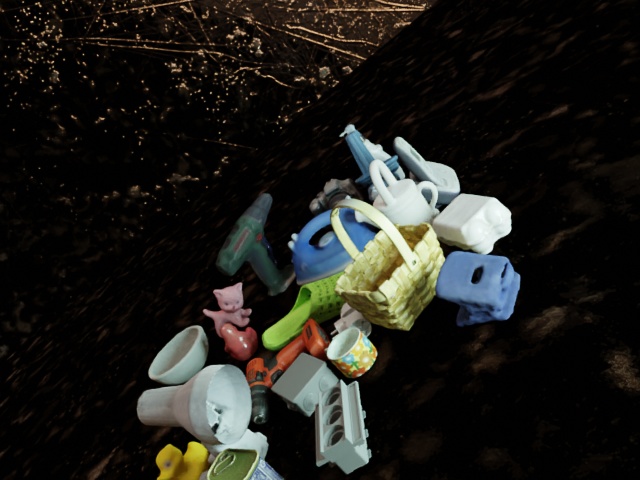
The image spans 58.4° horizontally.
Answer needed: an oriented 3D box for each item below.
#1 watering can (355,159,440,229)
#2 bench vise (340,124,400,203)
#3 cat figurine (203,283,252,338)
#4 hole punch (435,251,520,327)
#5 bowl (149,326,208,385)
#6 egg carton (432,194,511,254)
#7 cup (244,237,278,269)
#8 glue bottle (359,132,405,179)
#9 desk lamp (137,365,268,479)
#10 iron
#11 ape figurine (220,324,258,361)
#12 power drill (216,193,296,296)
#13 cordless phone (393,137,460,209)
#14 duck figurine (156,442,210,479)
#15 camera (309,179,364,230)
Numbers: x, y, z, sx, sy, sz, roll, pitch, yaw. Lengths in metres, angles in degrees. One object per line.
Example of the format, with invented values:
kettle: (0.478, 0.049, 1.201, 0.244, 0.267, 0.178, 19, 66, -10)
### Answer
watering can: (0.153, -0.077, 1.185, 0.173, 0.194, 0.101, -36, 22, 8)
bench vise: (0.134, -0.174, 1.375, 0.121, 0.220, 0.207, -37, 21, 5)
cat figurine: (-0.232, 0.166, 1.428, 0.127, 0.118, 0.067, -31, 23, 19)
hole punch: (0.245, 0.067, 0.887, 0.100, 0.091, 0.109, -19, 29, 41)
bowl: (-0.328, 0.292, 1.389, 0.167, 0.075, 0.167, -33, 22, 15)
egg carton: (0.278, -0.030, 1.058, 0.107, 0.069, 0.150, -43, 22, -11)
cup: (-0.151, 0.049, 1.564, 0.117, 0.095, 0.092, -14, 33, 48)
glue bottle: (0.147, -0.213, 1.497, 0.078, 0.173, 0.037, -35, 22, 9)
desk lamp: (-0.179, 0.306, 0.925, 0.202, 0.214, 0.118, -26, 25, 31)
iron: (0.012, 0.005, 1.322, 0.258, 0.142, 0.118, -30, 23, 23)
ape figurine: (-0.186, 0.221, 1.277, 0.077, 0.092, 0.076, -34, 22, 13)
power drill: (-0.145, 0.027, 1.441, 0.230, 0.209, 0.075, -50, 24, -26)
cordless phone: (0.224, -0.167, 1.261, 0.094, 0.185, 0.147, -31, 23, 19)
duck figurine: (-0.252, 0.402, 1.027, 0.077, 0.086, 0.104, -24, 26, 33)
camera: (0.039, -0.094, 1.535, 0.143, 0.101, 0.136, -33, 22, 15)
